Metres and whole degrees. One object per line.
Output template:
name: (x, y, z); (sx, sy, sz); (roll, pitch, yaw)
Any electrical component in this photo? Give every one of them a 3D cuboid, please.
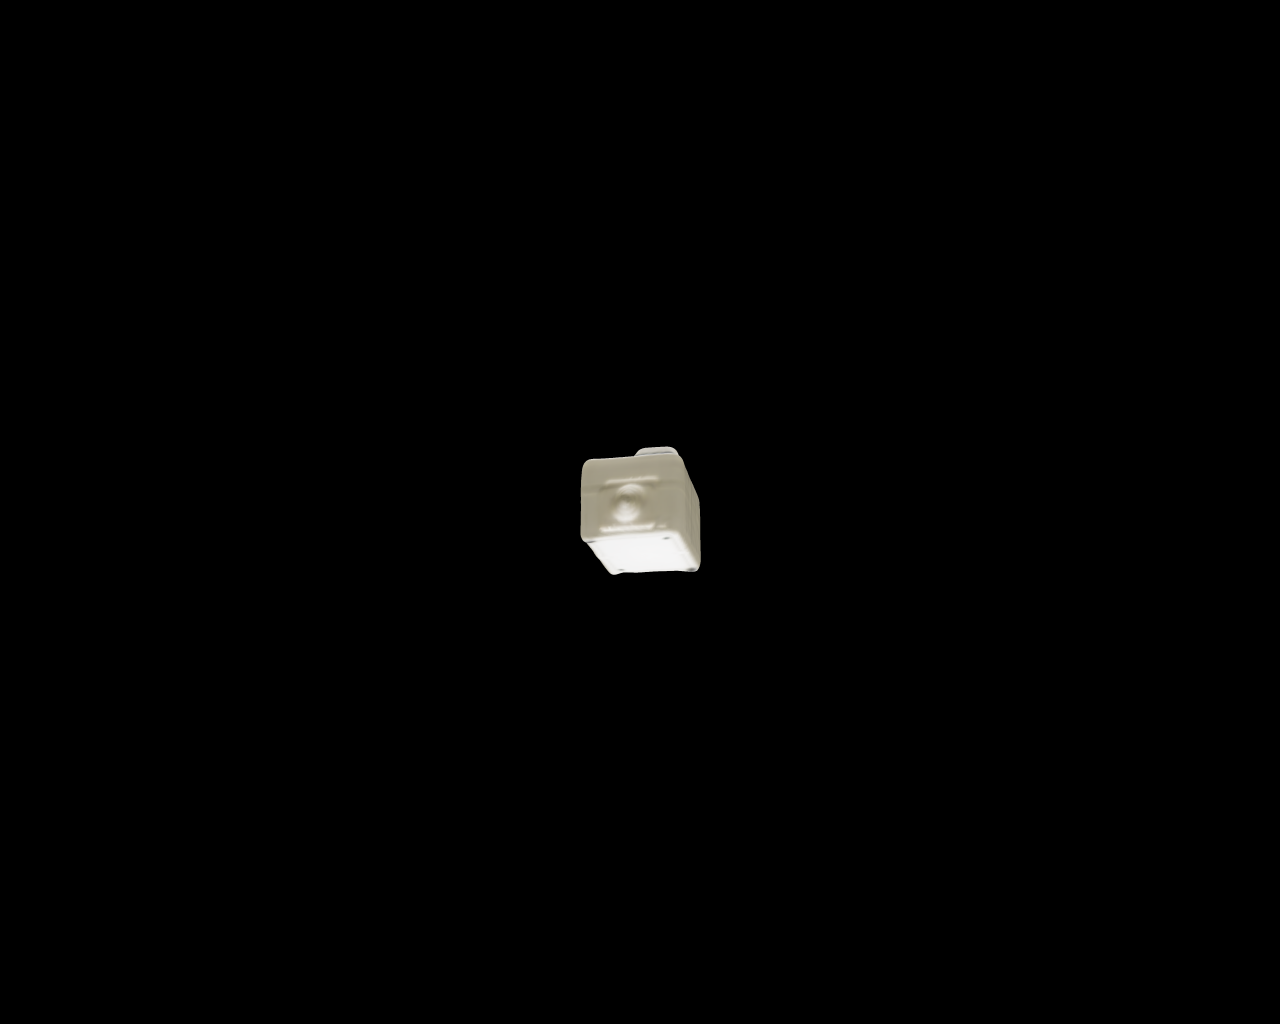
electrical component: (0.001, -0.003, 0.650); (0.062, 0.061, 0.096); (-4, -20, 11)
